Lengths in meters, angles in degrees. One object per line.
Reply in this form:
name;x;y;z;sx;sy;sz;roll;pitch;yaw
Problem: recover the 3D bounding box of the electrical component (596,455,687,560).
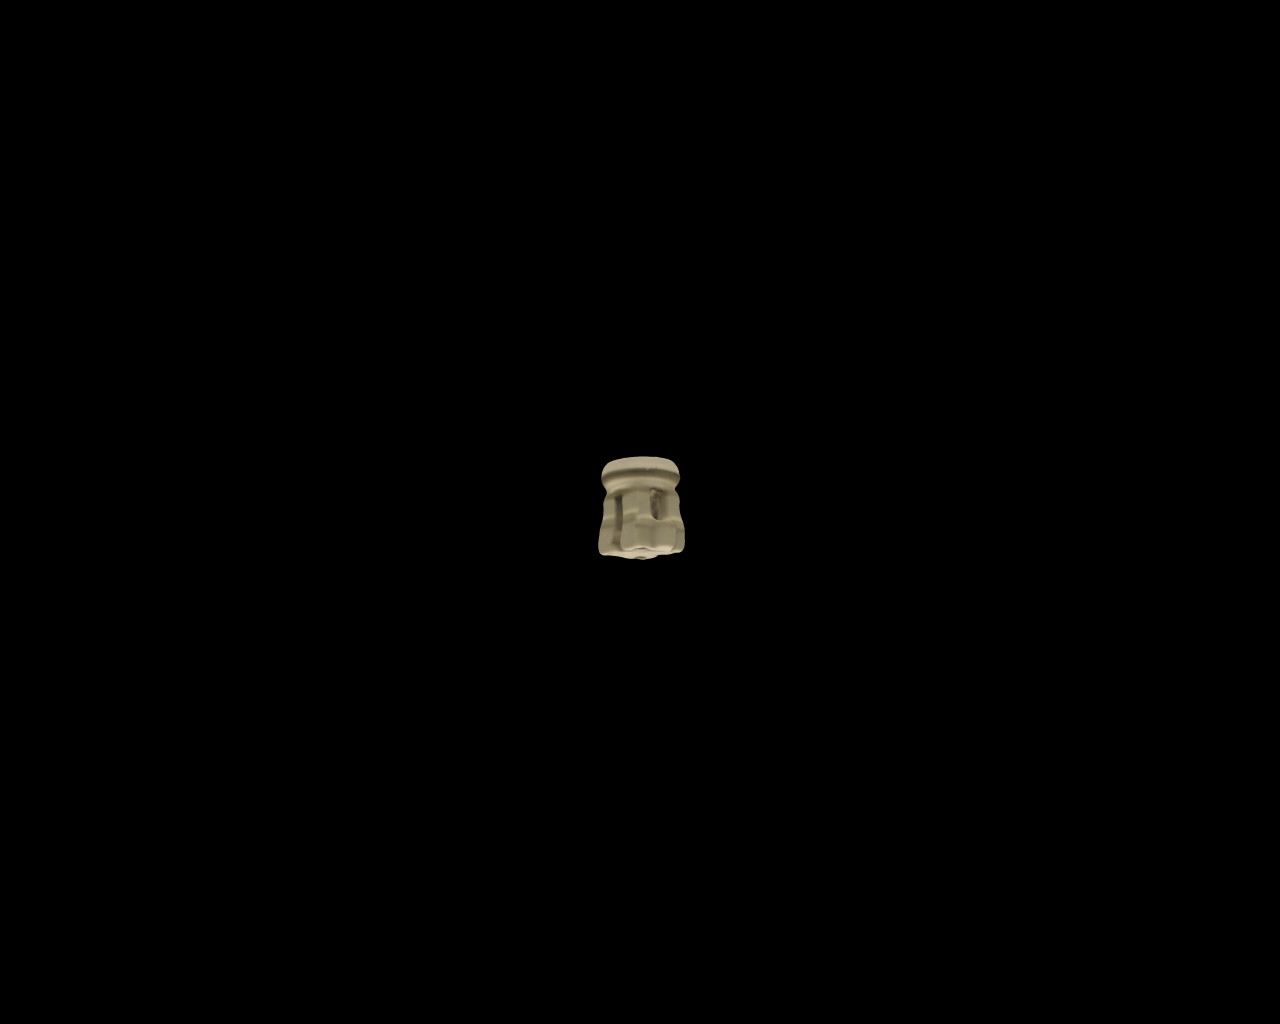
electrical component;0.001;-0.003;0.650;0.048;0.055;0.066;8;-14;-35
